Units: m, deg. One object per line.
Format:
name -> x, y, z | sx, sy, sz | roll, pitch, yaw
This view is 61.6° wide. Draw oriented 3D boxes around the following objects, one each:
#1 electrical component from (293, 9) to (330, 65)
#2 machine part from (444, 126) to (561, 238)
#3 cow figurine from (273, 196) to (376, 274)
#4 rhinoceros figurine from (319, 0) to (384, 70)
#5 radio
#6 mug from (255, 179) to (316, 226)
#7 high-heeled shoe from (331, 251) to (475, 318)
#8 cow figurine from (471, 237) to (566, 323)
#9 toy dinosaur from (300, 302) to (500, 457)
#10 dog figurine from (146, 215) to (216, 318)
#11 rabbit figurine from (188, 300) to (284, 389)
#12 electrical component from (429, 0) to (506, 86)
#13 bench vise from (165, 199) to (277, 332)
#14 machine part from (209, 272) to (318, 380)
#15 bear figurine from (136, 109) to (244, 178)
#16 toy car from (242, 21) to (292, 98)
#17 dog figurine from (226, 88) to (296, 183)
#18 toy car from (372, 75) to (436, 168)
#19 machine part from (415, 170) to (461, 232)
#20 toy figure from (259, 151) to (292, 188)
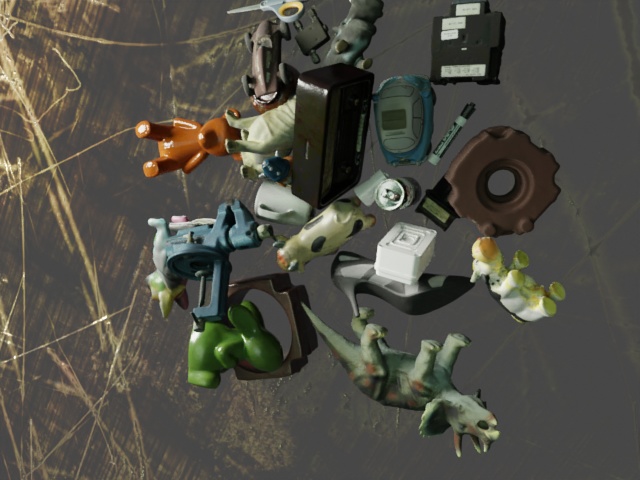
electrical component -> -0.012, -0.383, 1.017 | 0.063, 0.021, 0.094 | -28, 84, 24
machine part -> 0.293, -0.091, 0.864 | 0.179, 0.056, 0.179 | 2, 106, 7
cow figurine -> -0.002, -0.003, 0.998 | 0.195, 0.127, 0.085 | -36, 78, 21
rhinoceros figurine -> 0.053, -0.339, 0.952 | 0.073, 0.112, 0.190 | 20, 125, -17
radio -> 0.021, -0.179, 0.924 | 0.073, 0.131, 0.229 | 31, 134, 28
mug -> -0.066, -0.065, 1.035 | 0.107, 0.109, 0.080 | 14, 109, 13
high-heeled shoe -> 0.145, 0.061, 0.988 | 0.249, 0.086, 0.145 | -13, 54, 5
cow figurine -> 0.305, 0.066, 0.881 | 0.167, 0.068, 0.098 | 41, 147, 1
toy dinosaur -> 0.137, 0.243, 0.974 | 0.405, 0.131, 0.192 | 14, 101, 29
dog figurine -> -0.291, 0.059, 1.153 | 0.192, 0.108, 0.219 | 8, 103, 21
rabbit figurine -> -0.151, 0.195, 1.022 | 0.170, 0.121, 0.159 | 3, 91, 6
electrical component -> 0.244, -0.324, 0.887 | 0.115, 0.058, 0.134 | 7, 99, 22
bench vise -> -0.188, 0.051, 0.989 | 0.224, 0.128, 0.240 | -4, 60, 8
machine part -> -0.114, 0.174, 1.093 | 0.202, 0.087, 0.201 | -12, 91, 24
bear figurine -> -0.255, -0.197, 1.095 | 0.196, 0.132, 0.120 | -3, 99, 31
toy car -> -0.099, -0.339, 0.993 | 0.089, 0.053, 0.202 | -11, 51, 12
dog figurine -> -0.063, -0.191, 1.013 | 0.191, 0.172, 0.121 | -12, 69, 10
toy car -> 0.137, -0.208, 0.925 | 0.109, 0.103, 0.161 | 2, 95, 25
machine part -> 0.229, -0.088, 0.932 | 0.084, 0.039, 0.138 | 39, 112, 24
toy figure -> -0.052, -0.127, 0.991 | 0.058, 0.154, 0.064 | 16, 101, 24
